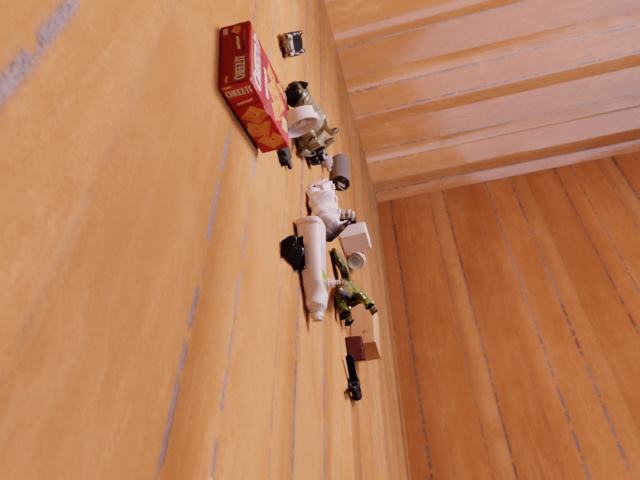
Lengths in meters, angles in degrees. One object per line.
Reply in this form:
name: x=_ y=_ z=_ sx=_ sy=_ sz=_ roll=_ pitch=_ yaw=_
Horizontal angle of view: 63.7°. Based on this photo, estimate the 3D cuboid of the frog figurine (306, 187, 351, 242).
frog figurine: x=0.005 y=-0.076 z=1.503 sx=0.160 sy=0.121 sz=0.139 roll=43 pitch=20 yaw=3

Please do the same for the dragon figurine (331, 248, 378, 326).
dragon figurine: x=0.078 y=0.135 z=1.681 sx=0.402 sy=0.122 sz=0.247 roll=63 pitch=2 yaw=-61
